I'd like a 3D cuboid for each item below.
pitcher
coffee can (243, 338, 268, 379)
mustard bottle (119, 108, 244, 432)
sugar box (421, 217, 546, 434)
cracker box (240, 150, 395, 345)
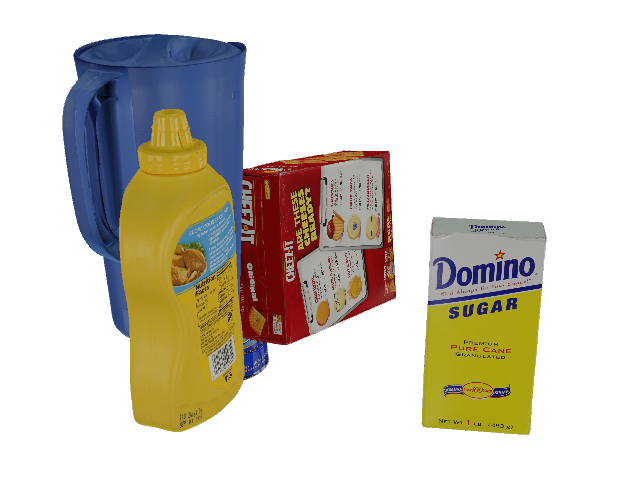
[{"bbox_3d":[-0.129,-0.039,0.860,0.149,0.243,0.145,-6,21,-15],"label":"pitcher"},{"bbox_3d":[-0.118,0.088,1.309,0.103,0.140,0.103,-2,25,1],"label":"coffee can"},{"bbox_3d":[-0.086,0.014,0.659,0.058,0.192,0.096,8,23,23],"label":"mustard bottle"},{"bbox_3d":[0.133,0.071,0.883,0.093,0.176,0.048,2,21,7],"label":"sugar box"},{"bbox_3d":[-0.004,-0.001,1.081,0.072,0.164,0.213,3,11,33],"label":"cracker box"}]
